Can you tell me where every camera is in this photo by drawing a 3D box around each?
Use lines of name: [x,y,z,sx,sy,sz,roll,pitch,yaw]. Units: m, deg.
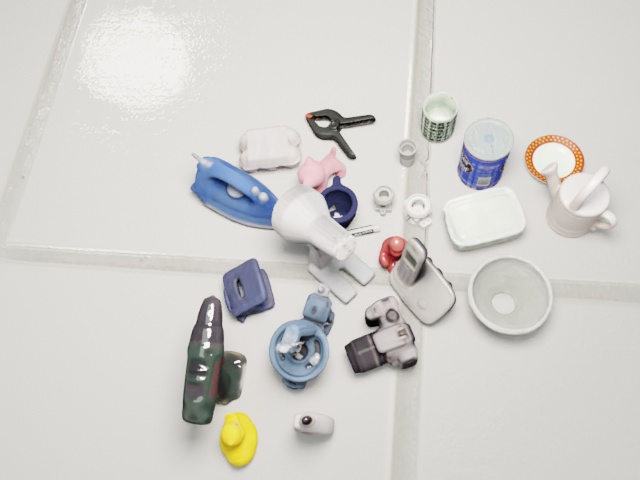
camera: [0.115,0.199,1.151,0.137,0.101,0.143,-21,67,-2]

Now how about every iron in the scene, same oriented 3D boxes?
iron: [-0.178,-0.114,1.291,0.257,0.141,0.119,27,74,16]

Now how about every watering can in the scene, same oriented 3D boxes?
watering can: [0.528,-0.089,1.169,0.172,0.194,0.101,21,72,15]

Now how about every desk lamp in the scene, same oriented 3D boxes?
desk lamp: [0.011,0.004,1.181,0.203,0.214,0.118,41,78,20]

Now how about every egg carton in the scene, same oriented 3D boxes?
egg carton: [-0.119,-0.216,1.364,0.150,0.069,0.107,-7,67,4]

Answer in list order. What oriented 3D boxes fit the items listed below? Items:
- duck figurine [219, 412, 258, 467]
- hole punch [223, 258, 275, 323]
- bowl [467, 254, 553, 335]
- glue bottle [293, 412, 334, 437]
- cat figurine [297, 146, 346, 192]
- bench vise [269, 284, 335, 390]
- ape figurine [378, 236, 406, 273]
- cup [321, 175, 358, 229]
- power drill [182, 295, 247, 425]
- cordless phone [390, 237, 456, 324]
duck figurine: [-0.165,0.386,1.116,0.077,0.086,0.104,-11,67,2]
hole punch: [-0.158,0.108,1.226,0.101,0.091,0.108,-19,67,-1]
bowl: [0.381,0.118,1.167,0.167,0.075,0.167,-2,68,6]
glue bottle: [-0.018,0.342,1.069,0.078,0.173,0.037,0,68,7]
cat figurine: [-0.003,-0.160,1.302,0.067,0.118,0.128,40,78,20]
bench vise: [-0.041,0.175,1.114,0.121,0.220,0.207,0,68,7]
ape figurine: [0.161,0.021,1.223,0.077,0.092,0.076,-8,67,4]
cup: [0.040,-0.075,1.274,0.091,0.095,0.118,-3,68,6]
power drill: [-0.206,0.243,1.112,0.075,0.208,0.229,3,68,8]
cordless phone: [0.208,0.078,1.143,0.094,0.185,0.147,-37,68,-8]
